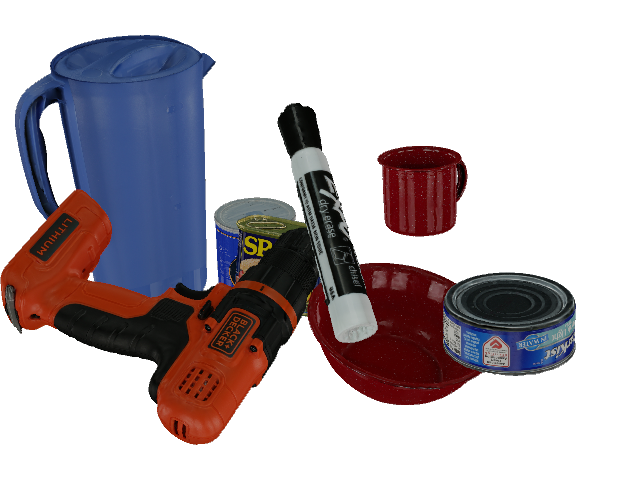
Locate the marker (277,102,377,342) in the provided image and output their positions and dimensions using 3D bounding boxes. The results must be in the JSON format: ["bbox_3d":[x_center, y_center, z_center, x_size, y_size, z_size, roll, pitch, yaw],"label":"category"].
[{"bbox_3d":[0.001,-0.012,0.483,0.020,0.121,0.020,-12,-28,-7],"label":"marker"}]

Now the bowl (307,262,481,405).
[{"bbox_3d":[0.065,0.088,0.900,0.162,0.055,0.162,7,34,-5],"label":"bowl"}]

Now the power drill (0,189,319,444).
[{"bbox_3d":[-0.106,0.032,0.734,0.188,0.057,0.184,22,50,16],"label":"power drill"}]

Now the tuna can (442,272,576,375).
[{"bbox_3d":[0.122,0.052,0.692,0.086,0.034,0.086,-3,22,1],"label":"tuna can"}]

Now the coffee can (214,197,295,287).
[{"bbox_3d":[-0.082,0.029,1.371,0.103,0.140,0.103,0,26,0],"label":"coffee can"}]

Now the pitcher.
[{"bbox_3d":[-0.175,-0.056,0.978,0.149,0.243,0.145,3,28,9],"label":"pitcher"}]

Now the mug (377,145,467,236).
[{"bbox_3d":[0.121,-0.058,1.209,0.117,0.081,0.093,-19,27,-36],"label":"mug"}]

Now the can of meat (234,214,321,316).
[{"bbox_3d":[-0.038,0.026,1.088,0.102,0.084,0.057,12,17,20],"label":"can of meat"}]
